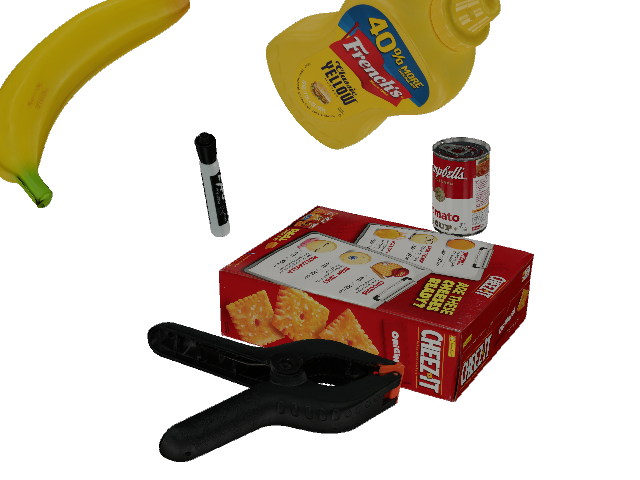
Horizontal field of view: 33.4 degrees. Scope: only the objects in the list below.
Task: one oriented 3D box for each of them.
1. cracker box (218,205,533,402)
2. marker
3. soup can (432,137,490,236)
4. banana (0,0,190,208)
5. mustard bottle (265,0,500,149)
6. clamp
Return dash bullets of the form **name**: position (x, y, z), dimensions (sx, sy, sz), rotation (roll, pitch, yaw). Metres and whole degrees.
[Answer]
- **cracker box**: position (0.048, 0.046, 0.891), dimensions (0.214, 0.072, 0.163), rotation (14, 27, 27)
- **marker**: position (-0.099, -0.051, 0.981), dimensions (0.020, 0.020, 0.121), rotation (0, -43, 4)
- **soup can**: position (0.167, -0.064, 1.273), dimensions (0.068, 0.102, 0.068), rotation (-2, 27, 1)
- **banana**: position (-0.151, -0.099, 0.657), dimensions (0.069, 0.197, 0.037), rotation (25, -34, 1)
- **mustard bottle**: position (0.047, -0.127, 0.719), dimensions (0.058, 0.096, 0.192), rotation (-42, 16, -35)
- **clamp**: position (-0.029, 0.099, 0.682), dimensions (0.171, 0.039, 0.120), rotation (3, 38, -5)
